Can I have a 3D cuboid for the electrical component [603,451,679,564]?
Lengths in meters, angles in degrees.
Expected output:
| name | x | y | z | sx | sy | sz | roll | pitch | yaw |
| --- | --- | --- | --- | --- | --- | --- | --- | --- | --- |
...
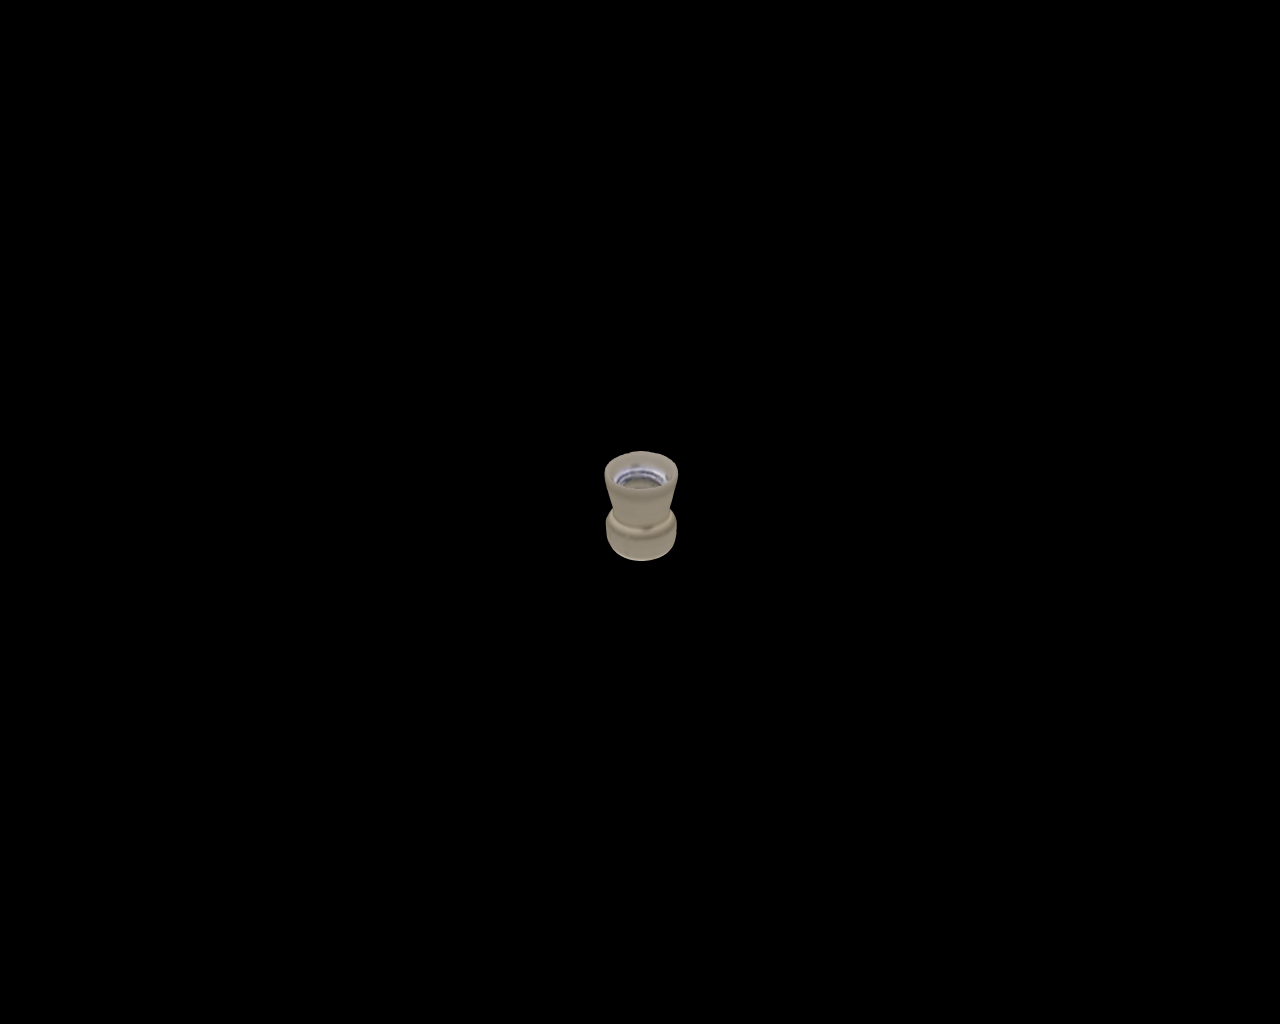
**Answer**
| name | x | y | z | sx | sy | sz | roll | pitch | yaw |
| --- | --- | --- | --- | --- | --- | --- | --- | --- | --- |
| electrical component | 0.001 | -0.003 | 0.650 | 0.045 | 0.055 | 0.045 | 0 | 34 | 0 |
